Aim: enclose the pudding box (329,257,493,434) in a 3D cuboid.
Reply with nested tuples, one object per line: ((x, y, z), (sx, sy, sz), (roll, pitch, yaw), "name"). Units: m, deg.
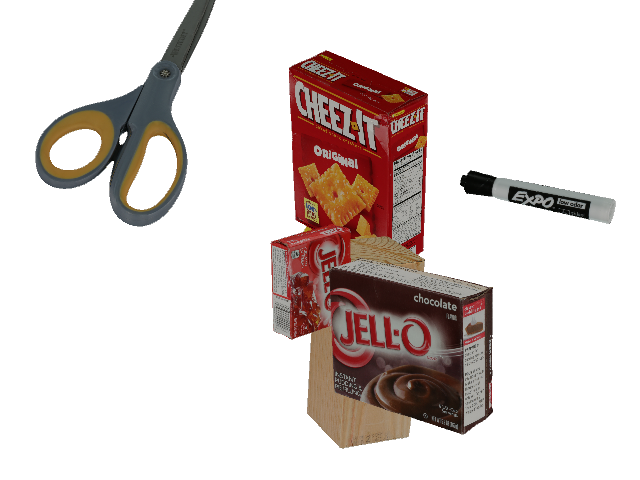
((0.058, 0.065, 0.693), (0.114, 0.090, 0.039), (10, 21, 40), "pudding box")

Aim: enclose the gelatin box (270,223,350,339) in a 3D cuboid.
((-0.007, 0.036, 0.954), (0.073, 0.089, 0.030), (-16, 23, -38), "gelatin box")

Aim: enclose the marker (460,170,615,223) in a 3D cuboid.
((0.166, -0.035, 0.826), (0.121, 0.020, 0.020), (14, 6, 26), "marker")

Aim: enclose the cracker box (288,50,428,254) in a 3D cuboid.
((0.041, -0.091, 1.244), (0.072, 0.214, 0.164), (-30, 44, -33), "cracker box")

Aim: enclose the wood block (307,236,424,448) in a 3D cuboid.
((0.047, 0.109, 1.164), (0.090, 0.206, 0.091), (-5, 19, -24), "wood block")

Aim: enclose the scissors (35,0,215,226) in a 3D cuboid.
((-0.116, -0.095, 0.653), (0.096, 0.201, 0.016), (5, -34, -6), "scissors")

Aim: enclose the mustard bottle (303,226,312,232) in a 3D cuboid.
((0.019, 0.021, 1.419), (0.096, 0.192, 0.058), (-4, 26, -17), "mustard bottle")
